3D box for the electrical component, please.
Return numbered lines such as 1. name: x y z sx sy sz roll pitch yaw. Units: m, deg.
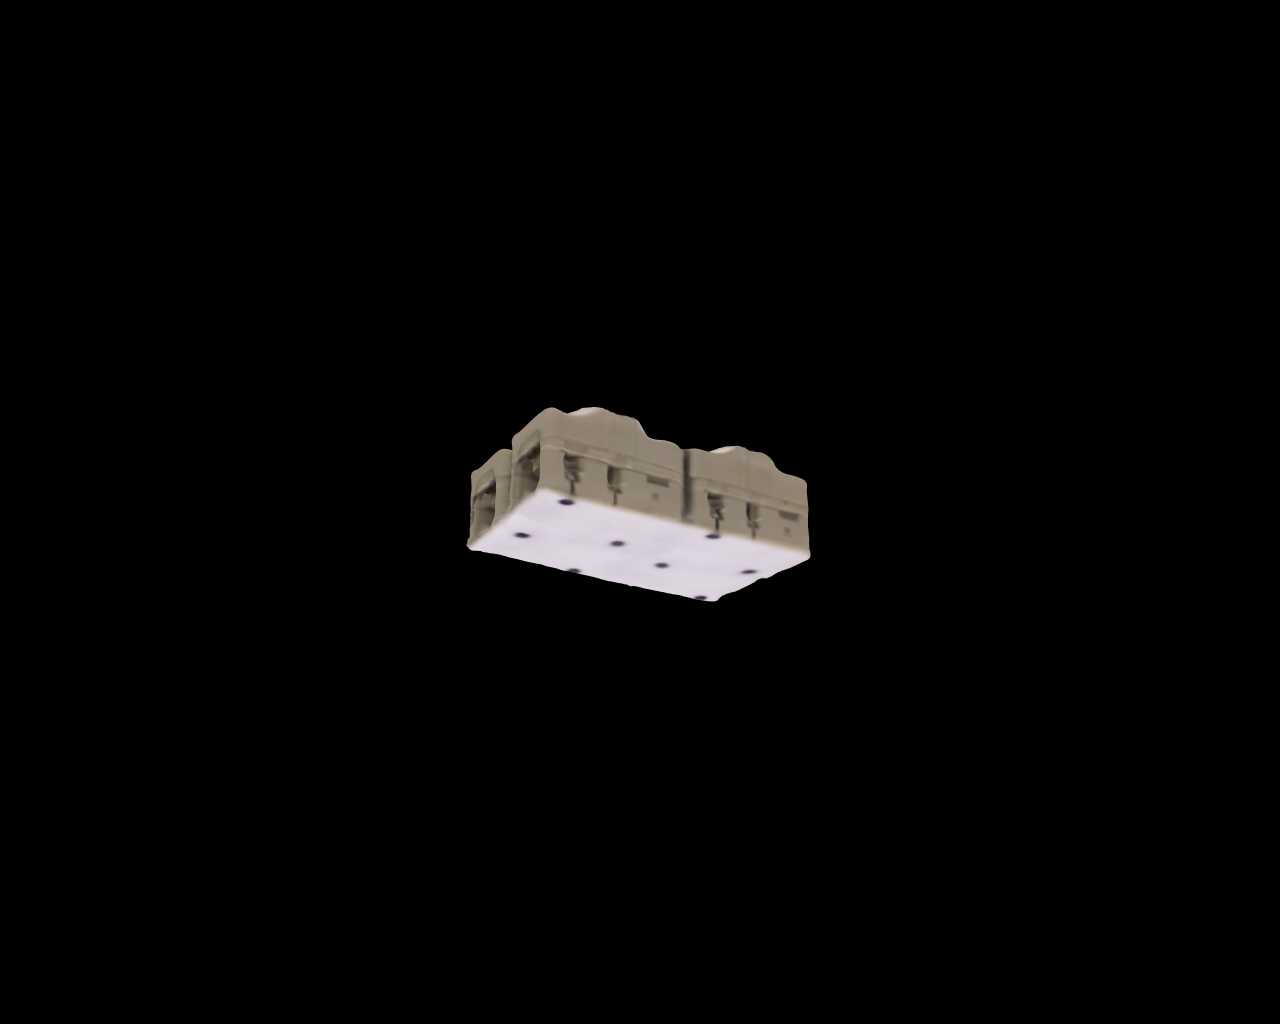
1. electrical component: 0.001 -0.003 0.650 0.186 0.060 0.105 14 -27 -29
